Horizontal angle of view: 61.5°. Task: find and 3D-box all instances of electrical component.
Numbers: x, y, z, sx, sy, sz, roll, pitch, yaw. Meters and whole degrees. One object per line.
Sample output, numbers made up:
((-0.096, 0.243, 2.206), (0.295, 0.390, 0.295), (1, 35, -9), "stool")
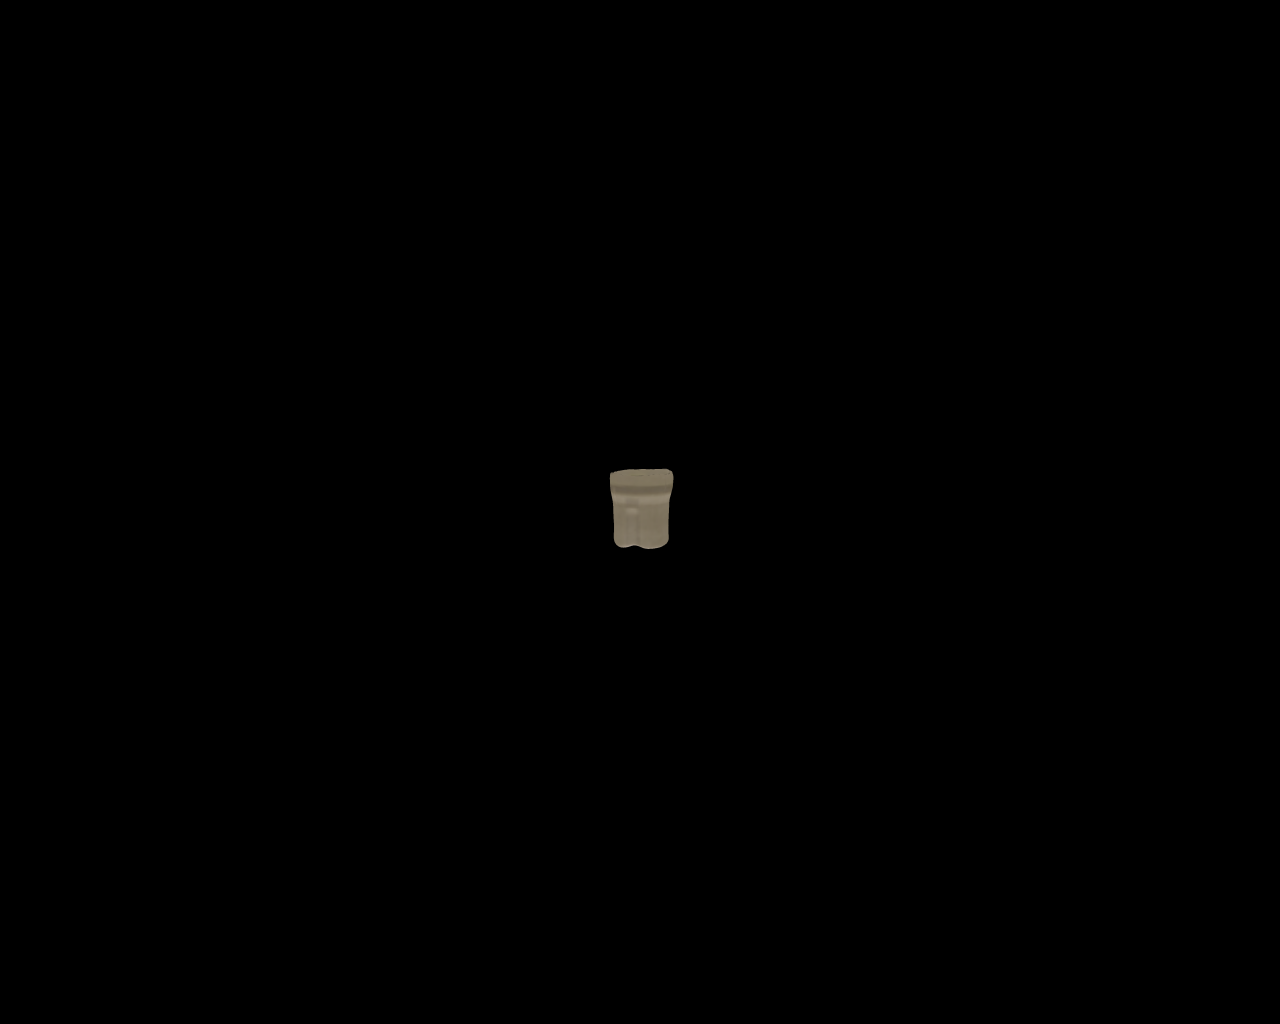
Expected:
((0.001, -0.003, 0.650), (0.040, 0.046, 0.040), (0, 7, 0), "electrical component")
